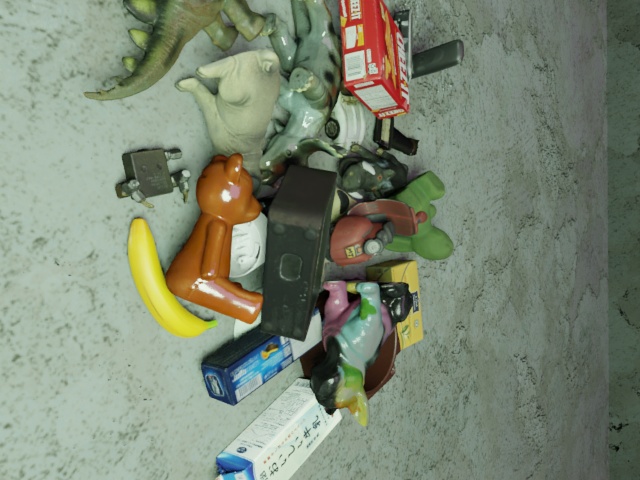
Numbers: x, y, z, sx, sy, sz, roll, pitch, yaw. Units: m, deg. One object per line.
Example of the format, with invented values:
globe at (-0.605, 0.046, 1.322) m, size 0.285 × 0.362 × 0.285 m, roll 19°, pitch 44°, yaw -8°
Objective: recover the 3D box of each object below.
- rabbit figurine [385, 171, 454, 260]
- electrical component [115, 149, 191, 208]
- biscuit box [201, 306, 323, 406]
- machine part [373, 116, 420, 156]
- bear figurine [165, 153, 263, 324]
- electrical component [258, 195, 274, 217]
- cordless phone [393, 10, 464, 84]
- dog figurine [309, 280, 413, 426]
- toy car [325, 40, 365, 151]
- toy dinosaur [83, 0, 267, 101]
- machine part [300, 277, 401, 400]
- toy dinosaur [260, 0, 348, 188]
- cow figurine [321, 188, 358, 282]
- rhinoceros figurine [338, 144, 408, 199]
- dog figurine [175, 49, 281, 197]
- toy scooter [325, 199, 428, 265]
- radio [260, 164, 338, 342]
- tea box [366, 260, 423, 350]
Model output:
rabbit figurine at (0.189, -0.025, 1.077) m, size 0.121 × 0.159 × 0.170 m, roll -38°, pitch 98°, yaw -40°
electrical component at (-0.217, -0.081, 0.706) m, size 0.102 × 0.045 × 0.078 m, roll -12°, pitch 99°, yaw -48°
biscuit box at (-0.081, 0.165, 0.807) m, size 0.202 × 0.063 × 0.059 m, roll -28°, pitch 112°, yaw -44°
machine part at (0.158, -0.216, 1.134) m, size 0.138 × 0.039 × 0.084 m, roll 14°, pitch 71°, yaw -45°
bear figurine at (-0.120, -0.008, 0.705) m, size 0.132 × 0.120 × 0.196 m, roll 27°, pitch 80°, yaw -28°
electrical component at (-0.062, -0.047, 0.838) m, size 0.119 × 0.075 × 0.047 m, roll -33°, pitch 115°, yaw -63°
cordless phone at (0.203, -0.395, 1.078) m, size 0.088 × 0.184 × 0.146 m, roll 5°, pitch 86°, yaw -44°
dog figurine at (0.063, 0.171, 0.845) m, size 0.191 × 0.109 × 0.219 m, roll 7°, pitch 88°, yaw -49°
toy car at (0.043, -0.265, 0.991) m, size 0.073 × 0.056 × 0.201 m, roll -15°, pitch 100°, yaw -47°
toy dinosaur at (-0.173, -0.346, 0.725) m, size 0.198 × 0.105 × 0.471 m, roll 29°, pitch 59°, yaw -36°
machine part at (0.057, 0.184, 0.976) m, size 0.201 × 0.087 × 0.200 m, roll -27°, pitch 109°, yaw -46°
toy dinosaur at (-0.017, -0.276, 0.889) m, size 0.192 × 0.131 × 0.405 m, roll 48°, pitch 46°, yaw -56°
cow figurine at (-0.002, -0.003, 0.916) m, size 0.127 × 0.086 × 0.195 m, roll 39°, pitch 63°, yaw -46°
rhinoceros figurine at (0.096, -0.119, 0.995) m, size 0.190 × 0.112 × 0.073 m, roll -10°, pitch 137°, yaw -55°
dog figurine at (-0.099, -0.152, 0.753) m, size 0.121 × 0.172 × 0.190 m, roll -24°, pitch 100°, yaw -34°
toy scooter at (0.093, -0.018, 0.866) m, size 0.184 × 0.135 × 0.075 m, roll -42°, pitch 126°, yaw -45°
radio at (-0.032, 0.023, 0.756) m, size 0.131 × 0.073 × 0.229 m, roll -73°, pitch 171°, yaw -55°
tea box at (0.153, 0.130, 1.096) m, size 0.098 × 0.068 × 0.169 m, roll -13°, pitch 98°, yaw -47°
